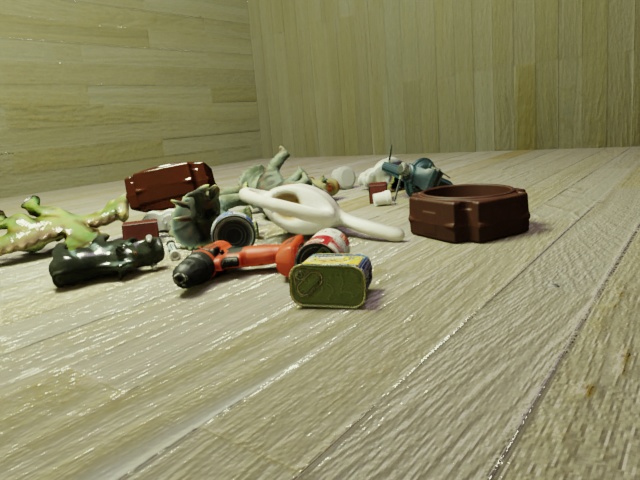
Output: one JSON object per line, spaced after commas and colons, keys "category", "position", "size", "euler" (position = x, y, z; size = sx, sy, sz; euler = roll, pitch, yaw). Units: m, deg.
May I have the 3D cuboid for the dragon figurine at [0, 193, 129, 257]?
{"category": "dragon figurine", "position": [-0.582, -0.005, 1.108], "size": [0.243, 0.120, 0.418], "euler": [9, 32, 26]}

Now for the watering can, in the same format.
{"category": "watering can", "position": [0.003, -0.055, 1.090], "size": [0.348, 0.103, 0.225], "euler": [15, 7, 5]}

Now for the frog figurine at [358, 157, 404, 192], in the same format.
{"category": "frog figurine", "position": [0.203, -0.222, 1.710], "size": [0.161, 0.120, 0.139], "euler": [22, 46, 41]}
